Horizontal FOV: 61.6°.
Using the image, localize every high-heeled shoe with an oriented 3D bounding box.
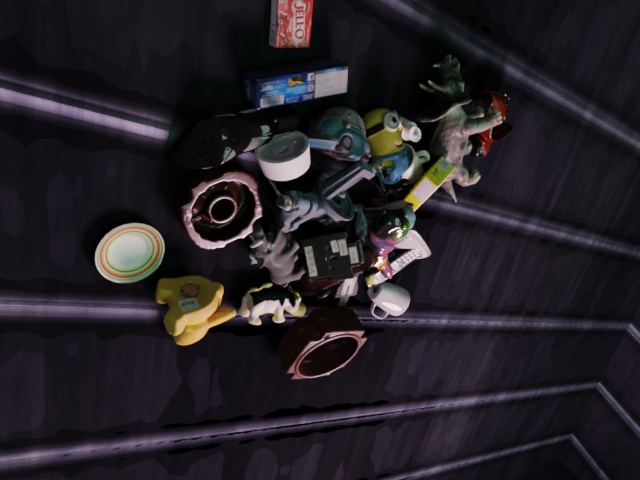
[{"bbox_3d":[-0.159,-0.199,1.027,0.249,0.145,0.086,-17,101,7],"label":"high-heeled shoe"}]

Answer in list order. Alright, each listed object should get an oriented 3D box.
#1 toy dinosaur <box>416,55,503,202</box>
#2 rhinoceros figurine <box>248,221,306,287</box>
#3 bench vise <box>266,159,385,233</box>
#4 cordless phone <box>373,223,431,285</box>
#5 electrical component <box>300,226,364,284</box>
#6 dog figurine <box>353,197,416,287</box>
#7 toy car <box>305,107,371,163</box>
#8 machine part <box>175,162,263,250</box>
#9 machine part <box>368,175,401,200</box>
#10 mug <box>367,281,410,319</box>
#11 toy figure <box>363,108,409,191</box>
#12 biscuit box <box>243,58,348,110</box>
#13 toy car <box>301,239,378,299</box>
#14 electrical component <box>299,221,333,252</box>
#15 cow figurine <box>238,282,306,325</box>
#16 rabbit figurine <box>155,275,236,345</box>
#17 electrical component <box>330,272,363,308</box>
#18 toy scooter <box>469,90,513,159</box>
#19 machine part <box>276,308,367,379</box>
[{"bbox_3d":[0.307,-0.225,1.300,0.192,0.131,0.404,-8,132,-12],"label":"toy dinosaur"},{"bbox_3d":[-0.104,0.026,1.195,0.112,0.073,0.190,-29,135,-3],"label":"rhinoceros figurine"},{"bbox_3d":[0.019,-0.103,1.133,0.241,0.129,0.223,-32,150,28],"label":"bench vise"},{"bbox_3d":[0.187,0.031,1.404,0.184,0.089,0.146,-39,135,5],"label":"cordless phone"},{"bbox_3d":[0.030,0.033,1.203,0.134,0.058,0.114,-8,106,5],"label":"electrical component"},{"bbox_3d":[0.152,0.011,1.300,0.108,0.192,0.219,-21,114,-32],"label":"dog figurine"},{"bbox_3d":[0.046,-0.223,1.116,0.161,0.109,0.102,10,95,-49],"label":"toy car"},{"bbox_3d":[-0.200,-0.068,1.068,0.179,0.056,0.179,-19,129,-25],"label":"machine part"},{"bbox_3d":[0.130,-0.146,1.250,0.138,0.084,0.039,29,120,-35],"label":"machine part"},{"bbox_3d":[0.177,0.163,1.487,0.107,0.081,0.109,31,106,-33],"label":"mug"},{"bbox_3d":[0.145,-0.199,1.181,0.089,0.082,0.180,-9,108,10],"label":"toy figure"},{"bbox_3d":[-0.045,-0.299,1.023,0.203,0.063,0.059,-17,128,-26],"label":"biscuit box"},{"bbox_3d":[0.045,0.070,1.278,0.202,0.053,0.089,-28,99,26],"label":"toy car"},{"bbox_3d":[-0.003,-0.003,1.265,0.102,0.045,0.078,-45,154,0],"label":"electrical component"},{"bbox_3d":[-0.103,0.141,1.273,0.167,0.068,0.098,-1,113,-37],"label":"cow figurine"},{"bbox_3d":[-0.270,0.153,1.145,0.162,0.122,0.173,-21,144,-36],"label":"rabbit figurine"},{"bbox_3d":[0.059,0.122,1.388,0.075,0.048,0.119,-6,122,-33],"label":"electrical component"},{"bbox_3d":[0.444,-0.303,1.370,0.135,0.075,0.183,-23,132,-23],"label":"toy scooter"},{"bbox_3d":[0.006,0.269,1.387,0.201,0.087,0.201,4,132,-40],"label":"machine part"}]
